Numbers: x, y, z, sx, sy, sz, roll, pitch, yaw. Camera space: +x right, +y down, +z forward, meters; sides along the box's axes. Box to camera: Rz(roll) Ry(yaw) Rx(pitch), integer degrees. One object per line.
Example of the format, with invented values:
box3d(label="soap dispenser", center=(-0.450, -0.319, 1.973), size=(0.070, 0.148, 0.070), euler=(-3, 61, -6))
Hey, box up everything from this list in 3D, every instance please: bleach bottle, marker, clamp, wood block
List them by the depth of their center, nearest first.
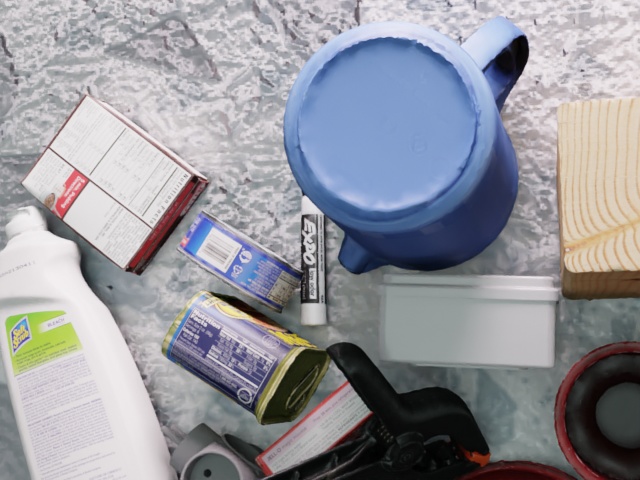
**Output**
box3d(label="wood block", center=(0.186, -0.016, 0.625), size=(0.091, 0.206, 0.090), euler=(-2, 83, 12))
box3d(label="clamp", center=(0.044, 0.115, 0.658), size=(0.039, 0.171, 0.120), euler=(51, 127, 41))
box3d(label="marker", center=(-0.005, 0.001, 0.763), size=(0.020, 0.020, 0.121), euler=(-2, 83, 12))
box3d(label="bleach bottle", center=(-0.175, 0.093, 0.769), size=(0.102, 0.068, 0.251), euler=(-21, 77, 8))

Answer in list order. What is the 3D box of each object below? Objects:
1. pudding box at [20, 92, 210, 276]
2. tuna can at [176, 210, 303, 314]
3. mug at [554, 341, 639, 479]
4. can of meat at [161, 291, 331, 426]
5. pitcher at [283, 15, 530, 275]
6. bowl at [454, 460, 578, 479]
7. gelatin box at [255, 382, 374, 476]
box3d(label="pudding box", center=(-0.153, -0.042, 0.792), size=(0.113, 0.039, 0.090), euler=(37, 91, 12))
box3d(label="tuna can", center=(-0.055, 0.015, 0.738), size=(0.086, 0.086, 0.034), euler=(31, 89, 14))
box3d(label="mug", center=(0.199, 0.122, 0.669), size=(0.093, 0.081, 0.117), euler=(-25, 78, 8))
box3d(label="can of meat", center=(-0.048, 0.078, 0.721), size=(0.084, 0.102, 0.057), euler=(30, 91, 16))
box3d(label="pitcher", center=(0.059, -0.059, 0.640), size=(0.145, 0.242, 0.149), euler=(-5, 86, 9))
box3d(label="bowl", center=(0.111, 0.215, 0.664), size=(0.162, 0.055, 0.162), euler=(-11, 67, 28))
box3d(label="gelatin box", center=(0.006, 0.129, 0.716), size=(0.089, 0.073, 0.030), euler=(-42, 77, 5))
